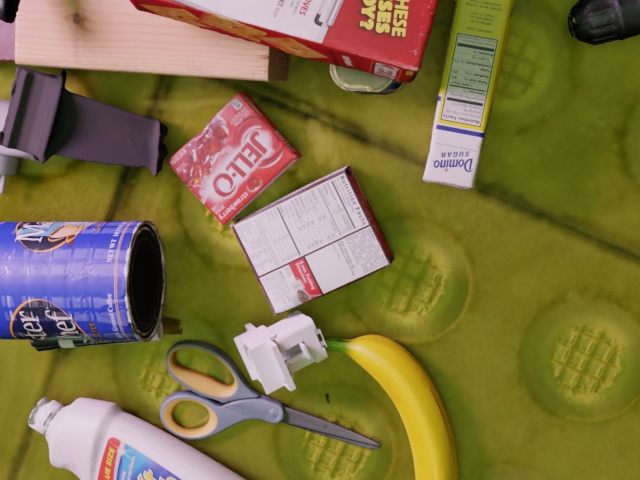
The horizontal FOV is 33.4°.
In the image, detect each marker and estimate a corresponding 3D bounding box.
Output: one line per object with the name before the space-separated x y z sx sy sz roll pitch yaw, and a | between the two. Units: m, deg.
marker | -0.200 0.085 0.948 0.121 0.020 0.020 -6 97 10

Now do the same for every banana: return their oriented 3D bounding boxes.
banana | 0.077 0.157 0.906 0.070 0.037 0.198 -27 90 28

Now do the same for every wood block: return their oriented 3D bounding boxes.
wood block | -0.131 -0.180 0.866 0.206 0.090 0.091 5 99 8

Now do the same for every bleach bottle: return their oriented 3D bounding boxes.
bleach bottle | -0.147 0.221 0.937 0.251 0.068 0.103 29 102 7

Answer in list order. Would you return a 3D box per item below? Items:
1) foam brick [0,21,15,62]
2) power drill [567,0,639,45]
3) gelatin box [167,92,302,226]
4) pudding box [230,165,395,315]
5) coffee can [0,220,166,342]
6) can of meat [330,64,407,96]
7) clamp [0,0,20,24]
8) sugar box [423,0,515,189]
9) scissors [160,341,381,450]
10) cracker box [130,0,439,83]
foam brick | -0.271 -0.178 0.908 0.078 0.053 0.051 5 98 10
power drill | 0.264 -0.254 0.809 0.184 0.057 0.187 -15 98 7
gelatin box | -0.072 -0.068 0.901 0.089 0.030 0.073 -42 89 12
pudding box | -0.006 0.001 0.896 0.113 0.039 0.090 -25 93 10
coffee can | -0.212 0.035 0.901 0.140 0.102 0.103 0 98 9
can of meat | 0.040 -0.165 0.842 0.057 0.084 0.102 2 98 9
clamp | -0.199 -0.278 0.826 0.164 0.036 0.210 -20 71 -7
sugar box | 0.118 -0.131 0.830 0.048 0.093 0.176 9 100 8
scissors | -0.056 0.163 0.937 0.202 0.016 0.096 32 103 4
cracker box | -0.013 -0.219 0.758 0.213 0.072 0.164 15 90 0
